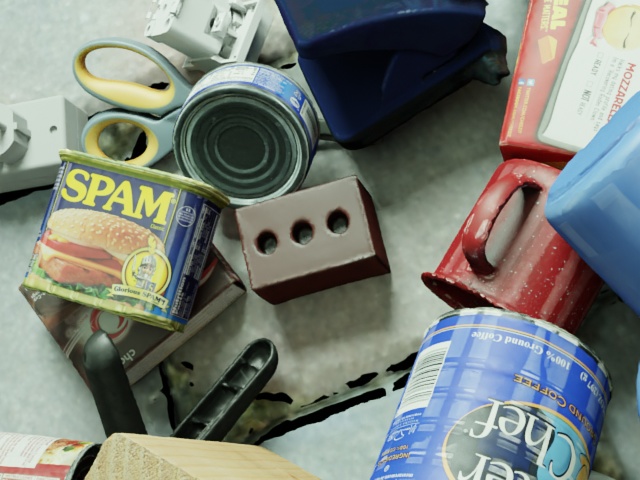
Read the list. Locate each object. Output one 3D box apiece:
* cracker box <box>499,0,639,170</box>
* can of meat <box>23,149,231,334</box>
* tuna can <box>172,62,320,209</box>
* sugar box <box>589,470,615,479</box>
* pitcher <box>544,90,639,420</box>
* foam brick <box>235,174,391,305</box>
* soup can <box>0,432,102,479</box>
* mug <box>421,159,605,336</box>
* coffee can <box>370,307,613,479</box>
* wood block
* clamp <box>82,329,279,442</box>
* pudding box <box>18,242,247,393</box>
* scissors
[{"bbox_3d":[0.221,-0.102,0.586,0.214,0.072,0.164,11,82,16],"label":"cracker box"},{"bbox_3d":[-0.114,0.001,0.621,0.102,0.057,0.084,14,82,16],"label":"can of meat"},{"bbox_3d":[-0.044,-0.061,0.641,0.086,0.033,0.086,5,122,7],"label":"tuna can"},{"bbox_3d":[0.133,0.211,0.533,0.093,0.048,0.176,19,77,36],"label":"sugar box"},{"bbox_3d":[0.217,0.038,0.490,0.243,0.149,0.145,43,132,2],"label":"pitcher"},{"bbox_3d":[-0.004,0.001,0.634,0.078,0.051,0.053,-17,74,11],"label":"foam brick"},{"bbox_3d":[-0.182,0.151,0.641,0.102,0.068,0.068,2,79,16],"label":"soup can"},{"bbox_3d":[0.109,0.005,0.573,0.093,0.117,0.081,25,80,39],"label":"mug"},{"bbox_3d":[0.078,0.119,0.524,0.103,0.103,0.140,14,55,17],"label":"coffee can"},{"bbox_3d":[-0.047,0.158,0.530,0.090,0.206,0.091,27,86,18],"label":"wood block"},{"bbox_3d":[-0.100,0.125,0.604,0.039,0.120,0.171,28,98,57],"label":"clamp"},{"bbox_3d":[-0.116,0.030,0.664,0.113,0.039,0.090,-41,71,3],"label":"pudding box"},{"bbox_3d":[-0.069,-0.064,0.680,0.202,0.016,0.096,24,112,2],"label":"scissors"}]
